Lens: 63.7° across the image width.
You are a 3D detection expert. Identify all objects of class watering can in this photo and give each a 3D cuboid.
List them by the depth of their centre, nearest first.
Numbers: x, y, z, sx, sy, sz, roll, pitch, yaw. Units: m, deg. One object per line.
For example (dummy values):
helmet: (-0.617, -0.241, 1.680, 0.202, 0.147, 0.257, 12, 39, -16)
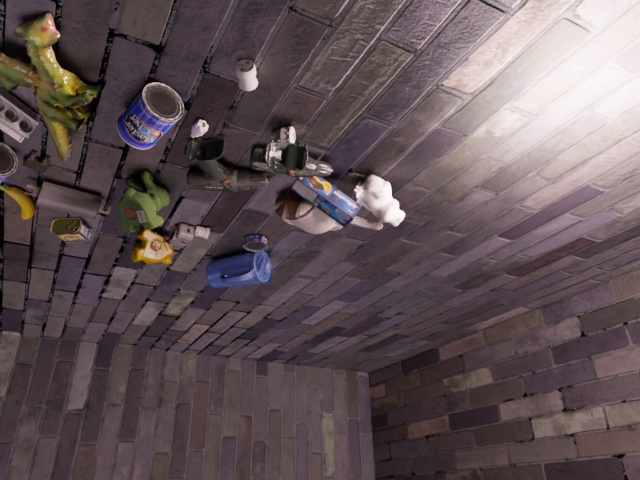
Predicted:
watering can: (0.005, -0.081, 1.604, 0.221, 0.347, 0.105, 32, -114, -49)

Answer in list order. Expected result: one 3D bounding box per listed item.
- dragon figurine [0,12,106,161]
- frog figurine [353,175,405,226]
dragon figurine: (-0.631, -0.330, 1.147, 0.241, 0.403, 0.125, 27, -134, -25)
frog figurine: (0.183, -0.118, 1.524, 0.160, 0.134, 0.125, 21, -132, 10)
